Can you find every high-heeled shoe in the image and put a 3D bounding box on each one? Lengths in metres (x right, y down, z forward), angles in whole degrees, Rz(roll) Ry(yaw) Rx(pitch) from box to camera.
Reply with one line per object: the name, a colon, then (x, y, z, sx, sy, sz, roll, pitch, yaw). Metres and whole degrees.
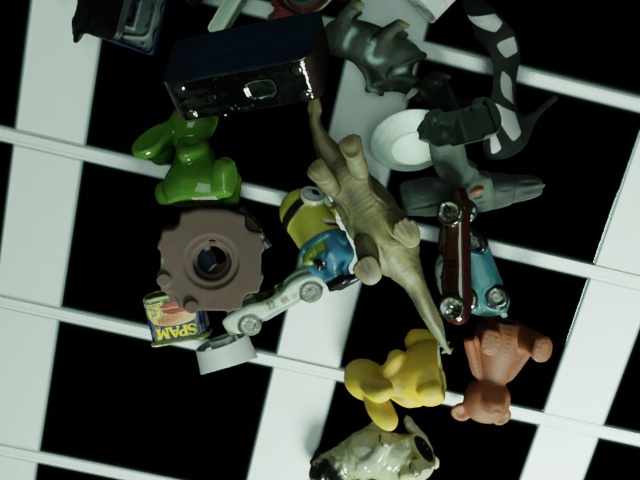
high-heeled shoe: (0.255, -0.249, 0.838, 0.145, 0.086, 0.248, -38, 92, 21)

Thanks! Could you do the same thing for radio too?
radio: (-0.104, -0.249, 0.778, 0.230, 0.131, 0.073, -8, 138, 12)

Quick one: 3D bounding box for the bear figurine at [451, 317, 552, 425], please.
bear figurine: (0.295, 0.233, 0.903, 0.120, 0.132, 0.195, 11, 95, 0)

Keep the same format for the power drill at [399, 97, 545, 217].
power drill: (0.231, -0.115, 0.815, 0.232, 0.207, 0.086, -10, 61, 9)

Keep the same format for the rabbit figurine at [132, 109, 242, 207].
rabbit figurine: (-0.202, -0.139, 0.849, 0.159, 0.121, 0.170, -4, 83, 7)

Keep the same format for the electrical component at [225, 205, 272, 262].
electrical component: (-0.139, -0.011, 0.891, 0.078, 0.045, 0.102, -31, 100, 7)

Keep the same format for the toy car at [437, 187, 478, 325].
toy car: (0.200, 0.024, 0.795, 0.053, 0.089, 0.202, 0, 95, 33)

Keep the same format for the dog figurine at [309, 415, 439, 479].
dog figurine: (0.094, 0.403, 0.960, 0.172, 0.121, 0.190, 41, 112, -5)

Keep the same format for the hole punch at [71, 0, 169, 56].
hole punch: (-0.300, -0.350, 0.812, 0.116, 0.092, 0.142, 25, 104, 25)

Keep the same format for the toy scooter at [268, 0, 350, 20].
toy scooter: (-0.025, -0.385, 0.789, 0.184, 0.075, 0.135, -38, 123, 11)

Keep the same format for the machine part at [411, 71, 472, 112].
machine part: (0.190, -0.207, 0.825, 0.084, 0.138, 0.039, -39, 54, 10)

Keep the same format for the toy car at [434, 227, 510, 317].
toy car: (0.240, 0.059, 0.878, 0.103, 0.109, 0.161, -23, 96, 12)

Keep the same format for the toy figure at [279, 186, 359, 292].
toy figure: (-0.004, -0.003, 0.846, 0.089, 0.082, 0.180, -26, 72, 7)

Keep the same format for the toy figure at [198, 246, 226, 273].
toy figure: (-0.188, 0.042, 0.896, 0.154, 0.064, 0.058, 49, 60, -14)

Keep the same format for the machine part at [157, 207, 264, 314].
machine part: (-0.169, 0.030, 0.841, 0.179, 0.056, 0.179, -1, 95, -10)

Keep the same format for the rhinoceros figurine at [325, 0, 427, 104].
rhinoceros figurine: (0.093, -0.282, 0.825, 0.190, 0.073, 0.112, 30, 98, -6)

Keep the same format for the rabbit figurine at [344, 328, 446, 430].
rabbit figurine: (0.121, 0.241, 0.904, 0.173, 0.162, 0.121, -4, 115, 18)

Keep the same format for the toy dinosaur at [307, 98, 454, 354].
toy dinosaur: (0.094, -0.010, 0.811, 0.105, 0.198, 0.471, -26, 94, 10)

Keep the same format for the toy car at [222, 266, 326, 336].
toy car: (-0.070, 0.097, 0.898, 0.202, 0.073, 0.056, -29, 101, 5)

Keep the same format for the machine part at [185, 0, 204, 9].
machine part: (-0.223, -0.431, 0.728, 0.087, 0.201, 0.201, -45, 98, 5)
